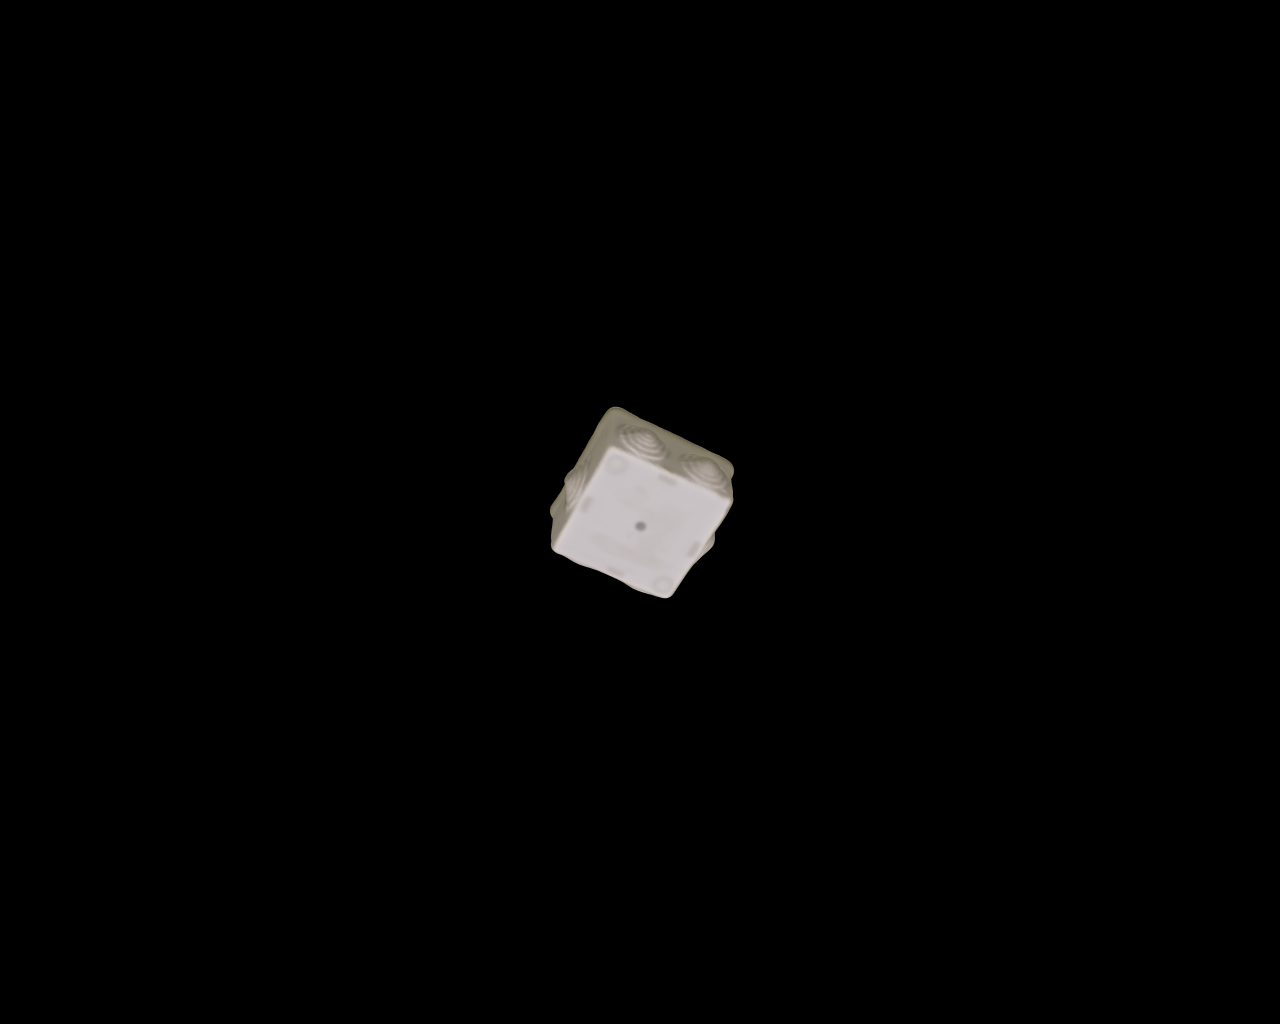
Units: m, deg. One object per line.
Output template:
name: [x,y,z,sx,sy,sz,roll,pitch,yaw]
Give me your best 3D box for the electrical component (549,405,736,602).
electrical component: [0.001,-0.003,0.650,0.100,0.099,0.048,25,27,-14]
